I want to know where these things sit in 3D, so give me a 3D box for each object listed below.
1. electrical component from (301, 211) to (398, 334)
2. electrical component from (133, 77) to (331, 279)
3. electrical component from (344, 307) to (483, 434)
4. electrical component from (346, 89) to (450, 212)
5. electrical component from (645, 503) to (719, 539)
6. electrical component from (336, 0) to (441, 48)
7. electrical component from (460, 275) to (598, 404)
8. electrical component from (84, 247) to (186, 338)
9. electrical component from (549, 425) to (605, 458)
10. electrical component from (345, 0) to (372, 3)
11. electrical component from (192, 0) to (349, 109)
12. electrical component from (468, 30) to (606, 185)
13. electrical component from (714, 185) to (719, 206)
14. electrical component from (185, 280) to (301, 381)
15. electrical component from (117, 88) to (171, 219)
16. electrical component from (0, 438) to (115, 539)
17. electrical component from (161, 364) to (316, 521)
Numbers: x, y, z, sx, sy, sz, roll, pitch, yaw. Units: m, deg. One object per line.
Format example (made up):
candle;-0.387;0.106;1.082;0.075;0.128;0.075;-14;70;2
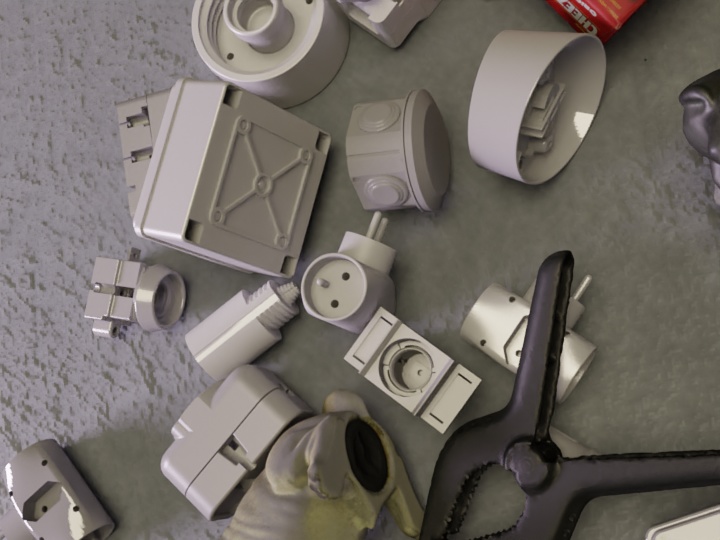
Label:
electrical component;0.000;0.000;0.707;0.044;0.077;0.079;21;86;18
electrical component;-0.083;-0.059;0.720;0.056;0.109;0.108;10;83;41
electrical component;0.036;0.065;0.693;0.081;0.064;0.042;36;90;18
electrical component;0.027;-0.077;0.713;0.051;0.080;0.080;-4;79;20
electrical component;0.236;0.185;0.621;0.109;0.056;0.108;-22;76;11
electrical component;0.029;-0.207;0.746;0.050;0.056;0.089;38;92;18
electrical component;0.117;0.031;0.687;0.077;0.043;0.079;34;90;18
electrical component;-0.158;0.018;0.765;0.055;0.048;0.066;7;82;24
electrical component;0.126;0.122;0.672;0.046;0.040;0.040;33;90;23
electrical component;0.000;-0.209;0.706;0.035;0.035;0.061;6;80;16
electrical component;-0.067;-0.175;0.765;0.108;0.060;0.108;-3;80;15
electrical component;0.111;-0.105;0.686;0.064;0.099;0.099;15;85;23
electrical component;0.280;-0.090;0.657;0.109;0.056;0.108;8;83;17
electrical component;-0.075;0.036;0.739;0.081;0.043;0.043;-38;73;6
electrical component;-0.133;-0.079;0.772;0.056;0.050;0.089;-13;77;14
electrical component;-0.225;0.173;0.757;0.079;0.043;0.077;-42;72;5
electrical component;-0.085;0.112;0.723;0.059;0.054;0.095;41;93;18
